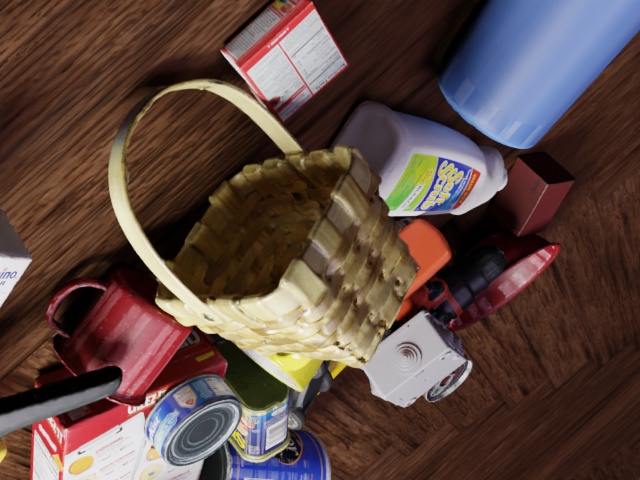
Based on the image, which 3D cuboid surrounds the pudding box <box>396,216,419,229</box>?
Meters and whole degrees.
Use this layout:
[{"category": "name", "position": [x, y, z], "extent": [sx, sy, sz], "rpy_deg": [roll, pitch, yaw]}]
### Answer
[{"category": "pudding box", "position": [0.062, 0.033, 1.119], "extent": [0.089, 0.039, 0.114], "rpy_deg": [-20, 146, -37]}]

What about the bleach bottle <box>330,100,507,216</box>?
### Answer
[{"category": "bleach bottle", "position": [0.110, -0.071, 1.019], "extent": [0.250, 0.068, 0.103], "rpy_deg": [-1, 132, -51]}]

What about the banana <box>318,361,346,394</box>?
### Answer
[{"category": "banana", "position": [0.033, 0.119, 1.195], "extent": [0.198, 0.037, 0.069], "rpy_deg": [-41, 149, -1]}]

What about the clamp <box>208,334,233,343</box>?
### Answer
[{"category": "clamp", "position": [-0.084, 0.047, 0.967], "extent": [0.120, 0.039, 0.171], "rpy_deg": [-27, 146, -28]}]

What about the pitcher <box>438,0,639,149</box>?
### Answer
[{"category": "pitcher", "position": [0.213, -0.203, 0.917], "extent": [0.149, 0.145, 0.243], "rpy_deg": [13, 125, -40]}]

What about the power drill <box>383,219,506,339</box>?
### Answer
[{"category": "power drill", "position": [0.107, 0.046, 1.085], "extent": [0.184, 0.057, 0.187], "rpy_deg": [-40, 154, -1]}]

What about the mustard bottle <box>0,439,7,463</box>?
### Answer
[{"category": "mustard bottle", "position": [-0.346, 0.220, 0.875], "extent": [0.096, 0.058, 0.192], "rpy_deg": [21, 114, -47]}]

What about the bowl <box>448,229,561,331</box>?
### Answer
[{"category": "bowl", "position": [0.200, 0.036, 1.242], "extent": [0.162, 0.055, 0.162], "rpy_deg": [-33, 162, -12]}]

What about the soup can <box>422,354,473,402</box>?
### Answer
[{"category": "soup can", "position": [0.118, 0.128, 1.238], "extent": [0.068, 0.102, 0.068], "rpy_deg": [-29, 147, -21]}]

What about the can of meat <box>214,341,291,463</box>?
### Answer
[{"category": "can of meat", "position": [-0.073, 0.156, 1.061], "extent": [0.057, 0.102, 0.084], "rpy_deg": [-26, 144, -26]}]

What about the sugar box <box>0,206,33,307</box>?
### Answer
[{"category": "sugar box", "position": [-0.267, 0.046, 0.710], "extent": [0.048, 0.093, 0.176], "rpy_deg": [10, 122, -51]}]

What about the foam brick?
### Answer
[{"category": "foam brick", "position": [0.236, -0.051, 1.193], "extent": [0.051, 0.053, 0.078], "rpy_deg": [-11, 138, -41]}]

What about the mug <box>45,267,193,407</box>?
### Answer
[{"category": "mug", "position": [-0.167, 0.070, 0.871], "extent": [0.117, 0.093, 0.081], "rpy_deg": [35, 98, -26]}]

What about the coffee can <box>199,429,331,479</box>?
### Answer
[{"category": "coffee can", "position": [-0.073, 0.252, 1.153], "extent": [0.140, 0.103, 0.103], "rpy_deg": [14, 120, -40]}]

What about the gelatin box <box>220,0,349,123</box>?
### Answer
[{"category": "gelatin box", "position": [-0.026, -0.139, 0.809], "extent": [0.073, 0.030, 0.089], "rpy_deg": [-43, 150, -1]}]

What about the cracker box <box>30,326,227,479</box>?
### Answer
[{"category": "cracker box", "position": [-0.186, 0.188, 1.005], "extent": [0.163, 0.072, 0.214], "rpy_deg": [-20, 143, -33]}]

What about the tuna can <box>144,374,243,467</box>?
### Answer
[{"category": "tuna can", "position": [-0.112, 0.162, 0.953], "extent": [0.086, 0.034, 0.086], "rpy_deg": [-29, 146, -23]}]

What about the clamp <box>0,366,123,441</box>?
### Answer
[{"category": "clamp", "position": [-0.260, 0.135, 0.798], "extent": [0.164, 0.036, 0.210], "rpy_deg": [32, 96, -26]}]
